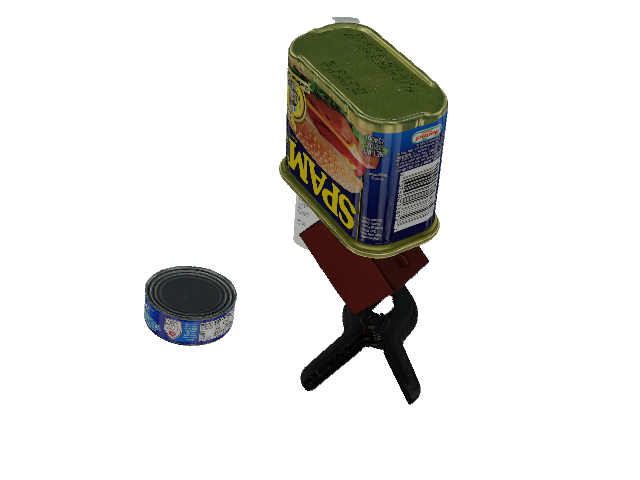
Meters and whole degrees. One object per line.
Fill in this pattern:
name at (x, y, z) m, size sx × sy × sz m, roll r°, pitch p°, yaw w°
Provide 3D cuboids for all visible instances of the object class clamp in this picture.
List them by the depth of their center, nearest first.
clamp at (0.064, 0.099, 1.097) m, size 0.120 × 0.171 × 0.039 m, roll 16°, pitch -39°, yaw 17°

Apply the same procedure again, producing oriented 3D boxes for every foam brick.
foam brick at (0.033, 0.006, 0.810) m, size 0.051 × 0.078 × 0.052 m, roll -33°, pitch 2°, yaw 43°

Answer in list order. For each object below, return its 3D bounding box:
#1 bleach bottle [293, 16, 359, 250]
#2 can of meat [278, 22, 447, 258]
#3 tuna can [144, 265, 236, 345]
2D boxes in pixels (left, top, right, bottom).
bleach bottle at (0.025, -0.109, 1.140) m, size 0.103 × 0.251 × 0.067 m, roll 20°, pitch 24°, yaw 40°
can of meat at (0.022, -0.055, 0.565) m, size 0.057 × 0.084 × 0.102 m, roll -20°, pitch 46°, yaw -24°
tuna can at (-0.123, 0.061, 1.005) m, size 0.086 × 0.034 × 0.086 m, roll 7°, pitch 32°, yaw -4°
